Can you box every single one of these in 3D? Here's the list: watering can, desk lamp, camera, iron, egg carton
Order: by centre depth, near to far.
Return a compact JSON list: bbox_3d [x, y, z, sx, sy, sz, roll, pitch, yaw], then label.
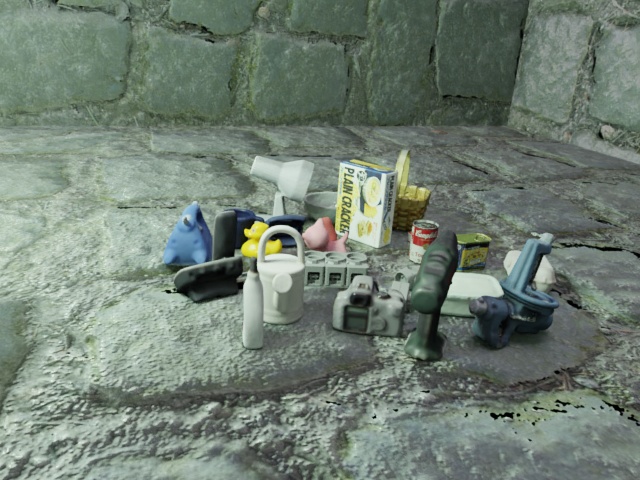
[{"bbox_3d":[-0.076,0.067,1.154,0.101,0.194,0.172,-7,24,-27],"label":"watering can"},{"bbox_3d":[0.103,0.121,1.176,0.143,0.101,0.137,6,21,6],"label":"camera"},{"bbox_3d":[0.511,0.077,1.408,0.107,0.069,0.150,6,21,4],"label":"egg carton"},{"bbox_3d":[-0.318,-0.027,1.427,0.118,0.141,0.258,2,21,-5],"label":"iron"},{"bbox_3d":[-0.122,-0.131,1.634,0.203,0.214,0.118,3,21,-3],"label":"desk lamp"}]

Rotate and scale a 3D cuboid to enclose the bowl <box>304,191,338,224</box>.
[{"bbox_3d":[0.030,-0.091,1.751,0.167,0.075,0.167,4,21,-1],"label":"bowl"}]

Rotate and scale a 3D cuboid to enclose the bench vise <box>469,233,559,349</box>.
[{"bbox_3d":[0.393,0.099,1.118,0.208,0.220,0.121,-16,29,-42],"label":"bench vise"}]

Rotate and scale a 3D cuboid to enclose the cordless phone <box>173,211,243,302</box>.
[{"bbox_3d":[-0.239,0.029,1.235,0.148,0.185,0.093,-14,27,-39],"label":"cordless phone"}]

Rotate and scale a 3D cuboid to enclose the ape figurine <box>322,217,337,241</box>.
[{"bbox_3d":[0.015,-0.018,1.533,0.078,0.092,0.076,-6,23,-25],"label":"ape figurine"}]

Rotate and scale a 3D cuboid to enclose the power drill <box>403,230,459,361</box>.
[{"bbox_3d":[0.212,0.108,1.078,0.075,0.208,0.230,10,22,16],"label":"power drill"}]

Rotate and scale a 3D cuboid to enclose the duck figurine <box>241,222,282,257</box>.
[{"bbox_3d":[-0.149,-0.002,1.471,0.104,0.086,0.077,4,21,1],"label":"duck figurine"}]

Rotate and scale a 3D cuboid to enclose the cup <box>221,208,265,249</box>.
[{"bbox_3d":[-0.203,-0.026,1.510,0.117,0.095,0.092,7,21,8],"label":"cup"}]

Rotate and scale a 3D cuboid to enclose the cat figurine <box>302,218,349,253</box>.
[{"bbox_3d":[0.013,0.005,1.437,0.128,0.118,0.067,-1,22,-12],"label":"cat figurine"}]

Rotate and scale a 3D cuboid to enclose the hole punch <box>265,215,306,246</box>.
[{"bbox_3d":[-0.099,-0.038,1.565,0.109,0.091,0.101,-2,22,-16],"label":"hole punch"}]

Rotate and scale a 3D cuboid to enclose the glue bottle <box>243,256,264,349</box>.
[{"bbox_3d":[-0.124,0.110,1.060,0.037,0.173,0.078,-1,22,-13],"label":"glue bottle"}]
